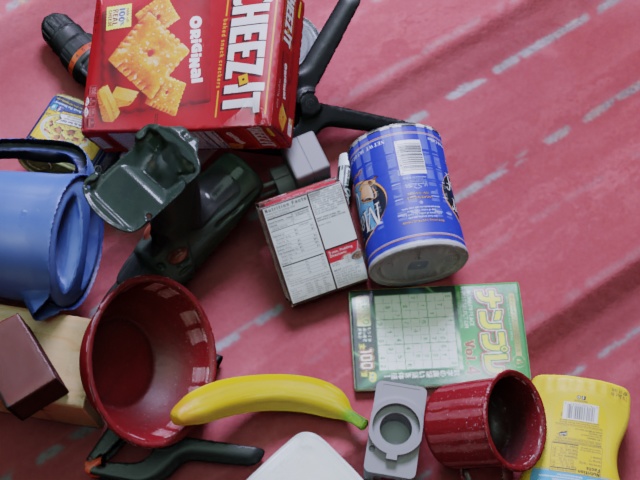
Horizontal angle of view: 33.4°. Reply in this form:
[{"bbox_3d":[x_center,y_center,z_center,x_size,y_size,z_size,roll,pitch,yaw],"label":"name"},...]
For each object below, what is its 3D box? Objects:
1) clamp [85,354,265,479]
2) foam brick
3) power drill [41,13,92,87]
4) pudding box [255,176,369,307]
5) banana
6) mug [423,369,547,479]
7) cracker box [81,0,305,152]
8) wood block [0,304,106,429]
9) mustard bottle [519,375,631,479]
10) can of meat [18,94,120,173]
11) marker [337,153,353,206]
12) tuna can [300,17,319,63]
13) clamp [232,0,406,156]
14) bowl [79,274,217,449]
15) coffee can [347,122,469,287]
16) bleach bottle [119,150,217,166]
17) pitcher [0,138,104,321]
[{"bbox_3d":[-0.150,0.183,1.051,0.171,0.039,0.120,-13,59,-11],"label":"clamp"},{"bbox_3d":[-0.275,0.116,0.976,0.051,0.053,0.078,-33,71,-11],"label":"foam brick"},{"bbox_3d":[-0.204,-0.236,1.229,0.187,0.057,0.184,-41,75,-12],"label":"power drill"},{"bbox_3d":[-0.007,0.001,1.096,0.090,0.039,0.113,-18,102,-5],"label":"pudding box"},{"bbox_3d":[-0.052,0.155,1.032,0.197,0.070,0.037,3,105,-21],"label":"banana"},{"bbox_3d":[0.153,0.184,0.996,0.093,0.082,0.117,7,74,-43],"label":"mug"},{"bbox_3d":[-0.132,-0.179,1.097,0.214,0.072,0.164,0,76,19],"label":"cracker box"},{"bbox_3d":[-0.312,0.118,1.055,0.206,0.091,0.090,9,67,5],"label":"wood block"},{"bbox_3d":[0.237,0.228,1.007,0.096,0.058,0.191,8,66,7],"label":"mustard bottle"},{"bbox_3d":[-0.268,-0.105,1.172,0.102,0.057,0.084,22,67,11],"label":"can of meat"},{"bbox_3d":[0.024,-0.037,1.153,0.020,0.020,0.121,6,66,4],"label":"marker"},{"bbox_3d":[-0.041,-0.217,1.227,0.086,0.034,0.086,-1,66,1],"label":"tuna can"},{"bbox_3d":[-0.016,-0.160,1.142,0.209,0.036,0.164,-22,110,-14],"label":"clamp"},{"bbox_3d":[-0.172,0.115,1.006,0.055,0.162,0.162,-8,59,39],"label":"bowl"},{"bbox_3d":[0.089,-0.035,1.104,0.103,0.103,0.140,-9,66,-2],"label":"coffee can"},{"bbox_3d":[-0.141,-0.142,1.164,0.102,0.068,0.251,40,87,13],"label":"bleach bottle"},{"bbox_3d":[-0.342,-0.020,1.048,0.243,0.149,0.145,7,111,10],"label":"pitcher"}]
